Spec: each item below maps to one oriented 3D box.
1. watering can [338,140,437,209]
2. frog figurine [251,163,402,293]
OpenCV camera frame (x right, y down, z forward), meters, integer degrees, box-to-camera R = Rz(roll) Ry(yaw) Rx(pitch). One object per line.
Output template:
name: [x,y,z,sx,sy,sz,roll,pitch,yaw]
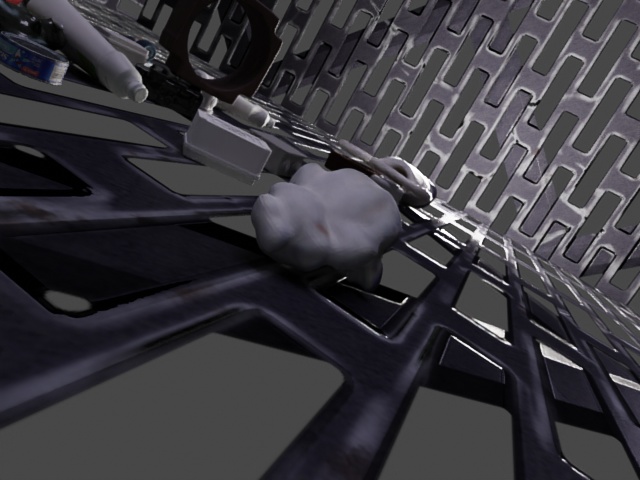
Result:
watering can: [0.214,-0.199,1.547,0.222,0.103,0.353,24,13,-49]
frog figurine: [0.002,-0.026,0.508,0.157,0.121,0.140,32,26,-47]
